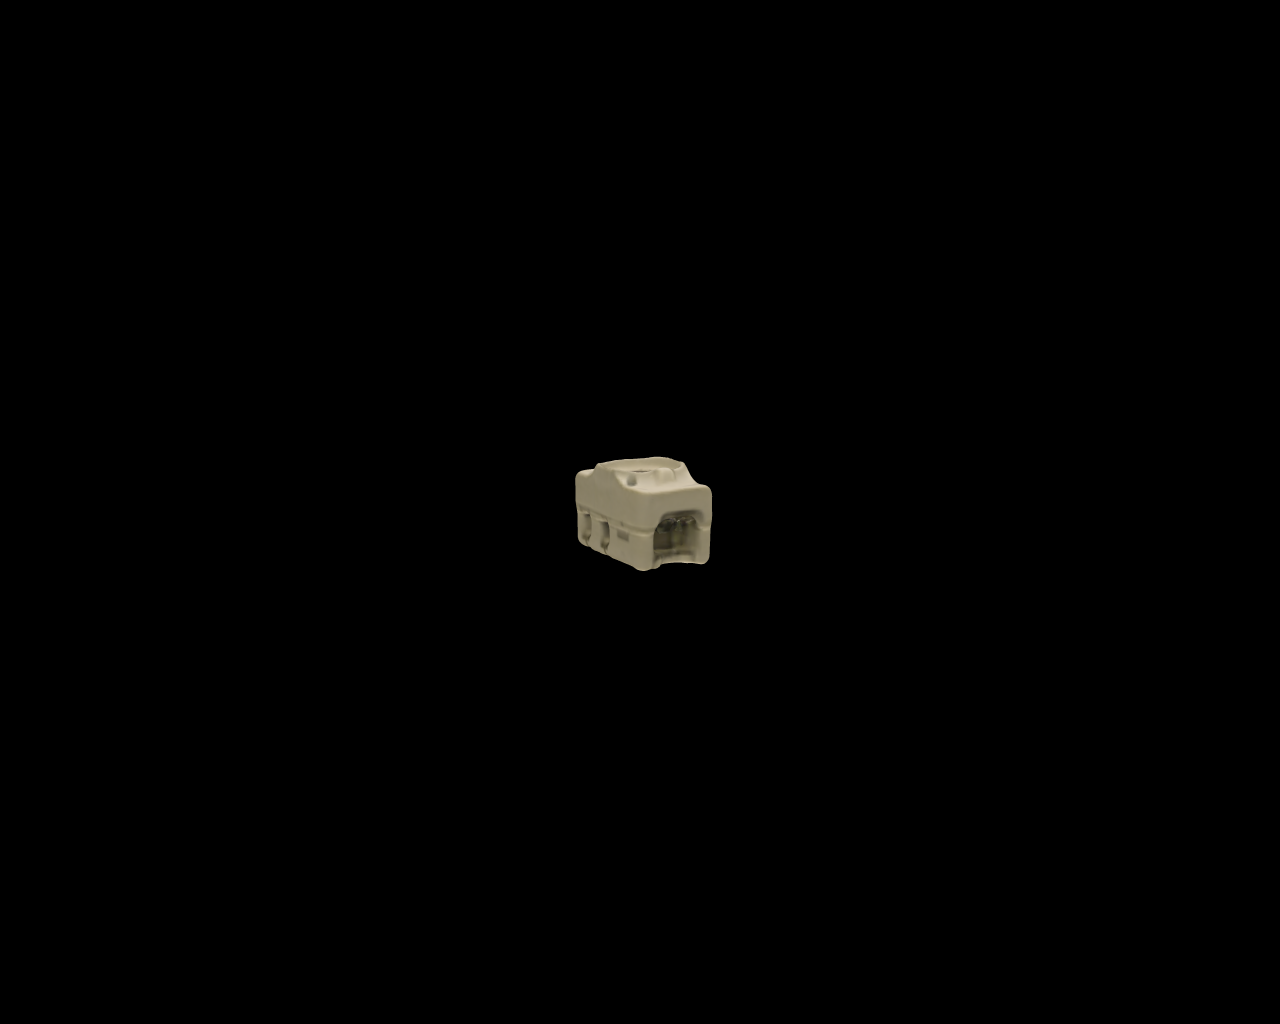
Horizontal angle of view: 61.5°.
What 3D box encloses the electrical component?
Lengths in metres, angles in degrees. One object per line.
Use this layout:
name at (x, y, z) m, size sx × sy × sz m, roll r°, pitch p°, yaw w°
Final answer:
electrical component at (0.001, -0.003, 0.650) m, size 0.050 × 0.055 × 0.089 m, roll -6°, pitch 13°, yaw -27°
